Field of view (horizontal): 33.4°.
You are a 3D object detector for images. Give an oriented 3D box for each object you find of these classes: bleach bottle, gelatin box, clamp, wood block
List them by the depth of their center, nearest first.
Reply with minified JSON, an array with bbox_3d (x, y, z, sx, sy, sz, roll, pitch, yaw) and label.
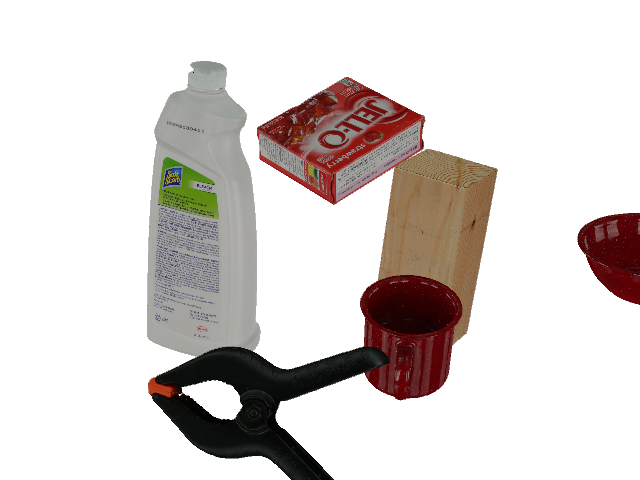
[{"bbox_3d":[0.014,-0.069,0.711,0.089,0.030,0.073,-33,49,-30],"label":"gelatin box"},{"bbox_3d":[-0.038,0.131,0.755,0.171,0.120,0.039,3,-8,14],"label":"clamp"},{"bbox_3d":[-0.095,-0.025,0.906,0.103,0.251,0.068,13,25,14],"label":"bleach bottle"},{"bbox_3d":[0.127,0.014,1.203,0.090,0.206,0.090,19,26,26],"label":"wood block"}]

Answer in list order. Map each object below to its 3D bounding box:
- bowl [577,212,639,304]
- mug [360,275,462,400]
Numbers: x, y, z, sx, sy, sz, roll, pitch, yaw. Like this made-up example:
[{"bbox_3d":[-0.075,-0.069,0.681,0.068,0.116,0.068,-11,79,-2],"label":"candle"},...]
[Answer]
[{"bbox_3d":[0.359,0.026,1.157,0.162,0.055,0.162,-1,26,0],"label":"bowl"},{"bbox_3d":[0.080,0.098,0.979,0.093,0.081,0.117,5,34,5],"label":"mug"}]
